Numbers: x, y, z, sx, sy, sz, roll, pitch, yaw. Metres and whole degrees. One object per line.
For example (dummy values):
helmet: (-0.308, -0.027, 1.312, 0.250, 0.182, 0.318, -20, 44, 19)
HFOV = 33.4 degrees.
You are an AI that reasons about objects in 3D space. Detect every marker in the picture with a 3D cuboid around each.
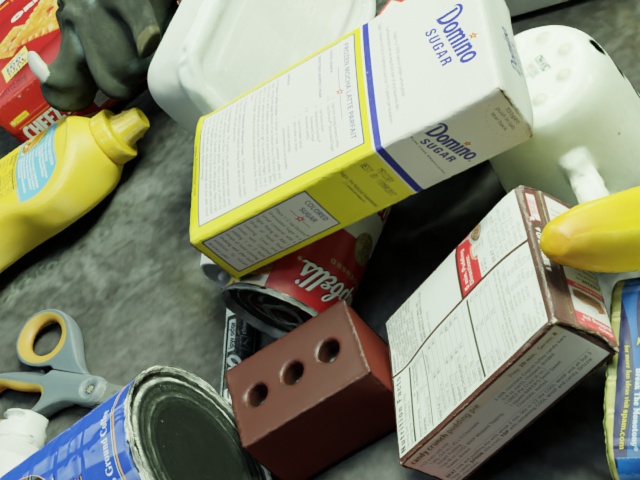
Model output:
marker: (-0.047, 0.084, 0.599, 0.020, 0.020, 0.121, -20, 47, 25)

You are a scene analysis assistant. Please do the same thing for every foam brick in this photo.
foam brick: (-0.001, 0.079, 0.543, 0.078, 0.051, 0.053, -33, 43, 13)

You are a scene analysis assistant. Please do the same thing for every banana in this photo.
banana: (0.180, -0.026, 0.458, 0.197, 0.069, 0.037, -25, 56, -5)

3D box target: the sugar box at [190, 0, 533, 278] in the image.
sugar box: (0.016, -0.057, 0.534, 0.176, 0.048, 0.093, -23, 47, 24)

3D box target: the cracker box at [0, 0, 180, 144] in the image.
cracker box: (-0.208, -0.188, 0.900, 0.164, 0.072, 0.214, -37, 42, 7)

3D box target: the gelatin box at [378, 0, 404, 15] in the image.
gelatin box: (0.053, -0.107, 0.664, 0.073, 0.030, 0.089, 28, 77, 45)

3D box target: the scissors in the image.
scissors: (-0.143, 0.080, 0.680, 0.202, 0.016, 0.096, -11, 52, 31)

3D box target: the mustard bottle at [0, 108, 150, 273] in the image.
mustard bottle: (-0.207, -0.040, 0.792, 0.192, 0.058, 0.096, -32, 37, 14)

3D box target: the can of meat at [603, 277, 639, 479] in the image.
can of meat: (0.164, 0.058, 0.428, 0.084, 0.057, 0.102, -11, 51, 34)

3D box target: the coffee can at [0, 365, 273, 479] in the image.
coffee can: (-0.106, 0.142, 0.526, 0.140, 0.102, 0.103, -36, 42, 19)

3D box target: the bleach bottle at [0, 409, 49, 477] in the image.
bleach bottle: (-0.192, 0.209, 0.584, 0.103, 0.068, 0.250, -13, 49, 29)

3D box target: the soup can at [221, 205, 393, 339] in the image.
soup can: (-0.004, 0.001, 0.596, 0.069, 0.068, 0.102, 4, 60, 40)

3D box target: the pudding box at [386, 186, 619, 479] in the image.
pudding box: (0.076, 0.044, 0.485, 0.114, 0.039, 0.090, -52, 26, 35)
